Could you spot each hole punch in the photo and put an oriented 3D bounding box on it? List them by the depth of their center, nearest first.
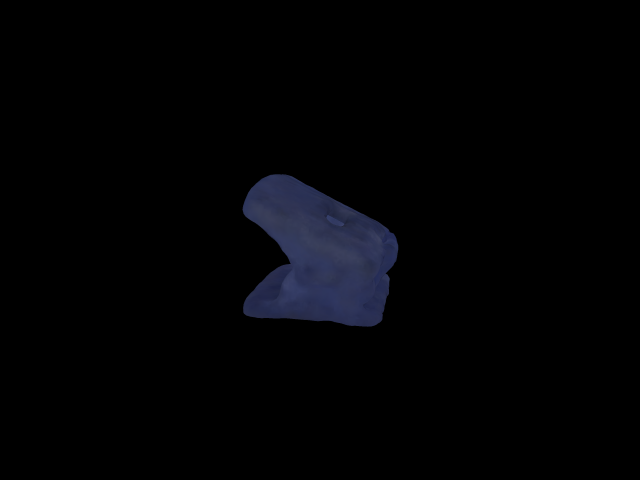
[{"bbox_3d":[0.004,0.001,0.400,0.101,0.091,0.109,3,15,10],"label":"hole punch"}]
